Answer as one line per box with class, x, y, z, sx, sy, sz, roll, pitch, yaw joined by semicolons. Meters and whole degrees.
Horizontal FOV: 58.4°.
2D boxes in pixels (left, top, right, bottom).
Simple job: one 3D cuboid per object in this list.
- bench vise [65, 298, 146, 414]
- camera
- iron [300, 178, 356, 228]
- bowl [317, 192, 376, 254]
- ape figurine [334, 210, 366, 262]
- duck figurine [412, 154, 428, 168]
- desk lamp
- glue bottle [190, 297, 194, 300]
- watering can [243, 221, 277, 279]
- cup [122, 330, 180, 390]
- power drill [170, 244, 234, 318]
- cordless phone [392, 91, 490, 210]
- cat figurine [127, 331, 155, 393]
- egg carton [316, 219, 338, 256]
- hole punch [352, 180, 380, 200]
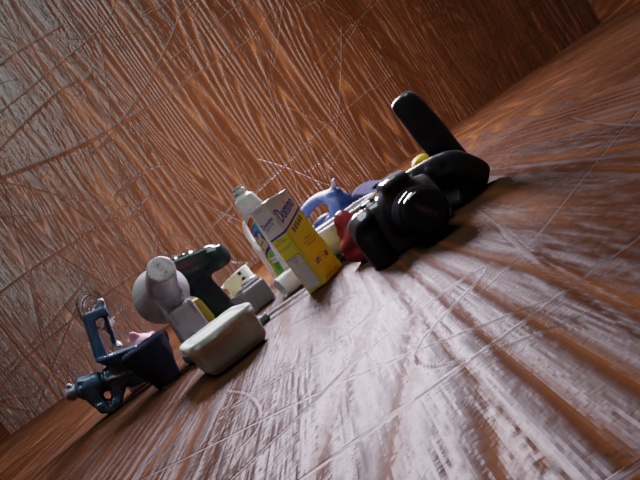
bench vise;-0.465;0.250;1.241;0.208;0.220;0.121;-39;6;-39
camera;0.110;-0.037;0.778;0.143;0.101;0.137;-35;4;-2
iron;0.000;-0.047;1.462;0.257;0.141;0.119;-31;6;40
bowl;0.062;-0.021;1.151;0.167;0.075;0.167;-35;4;3
ape figurine;0.057;-0.010;0.944;0.078;0.092;0.076;-37;5;-28
duck figurine;0.202;-0.118;1.063;0.077;0.086;0.105;-33;5;28
desk lamp;-0.285;0.136;1.161;0.118;0.213;0.203;-37;5;-28
glue bottle;-0.331;0.157;1.548;0.037;0.173;0.078;-35;5;2
watering can;-0.135;0.006;1.569;0.101;0.194;0.172;-36;5;-11
cup;-0.307;0.230;1.094;0.091;0.095;0.118;-33;5;21
power drill;-0.281;0.122;1.317;0.229;0.208;0.076;-34;5;12
cordless phone;0.157;-0.131;0.884;0.094;0.185;0.147;-39;6;-38
cat figurine;-0.424;0.274;1.347;0.128;0.118;0.067;-37;5;-29
egg carton;0.012;0.005;1.287;0.107;0.069;0.150;-32;5;31
hole punch;0.146;-0.110;1.368;0.101;0.091;0.109;-31;6;41
